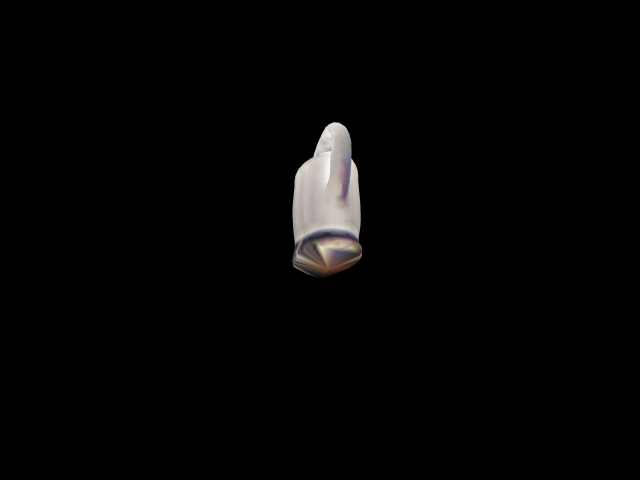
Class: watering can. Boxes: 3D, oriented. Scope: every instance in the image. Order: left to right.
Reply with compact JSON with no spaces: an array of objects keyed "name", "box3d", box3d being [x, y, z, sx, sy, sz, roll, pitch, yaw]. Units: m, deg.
[{"name":"watering can","box3d":[0.003,-0.043,0.850,0.104,0.228,0.341,4,-22,-9]}]
